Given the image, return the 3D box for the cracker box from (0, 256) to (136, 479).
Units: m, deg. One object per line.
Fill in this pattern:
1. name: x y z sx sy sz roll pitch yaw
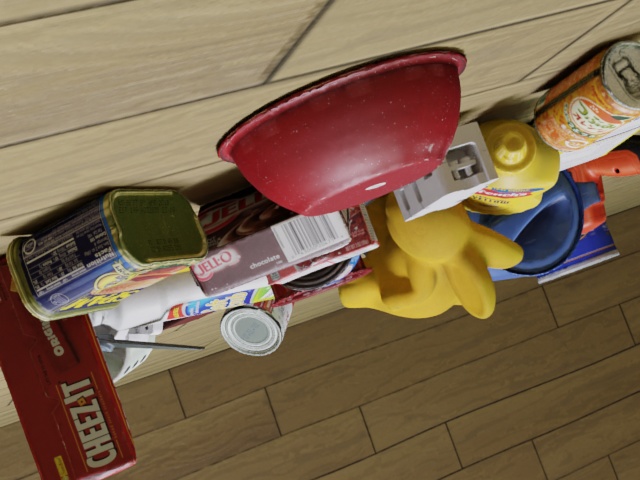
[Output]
1. cracker box: -0.195 0.103 0.808 0.072 0.164 0.214 -21 174 -14

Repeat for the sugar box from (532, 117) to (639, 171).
1. sugar box: 0.242 -0.105 0.962 0.093 0.048 0.176 -18 170 -9

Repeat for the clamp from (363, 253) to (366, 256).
1. clamp: 0.025 -0.003 1.171 0.164 0.036 0.210 -15 169 -24

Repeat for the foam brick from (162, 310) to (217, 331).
1. foam brick: -0.135 0.055 1.088 0.051 0.053 0.078 -15 171 -39

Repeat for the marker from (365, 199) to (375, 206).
1. marker: 0.003 -0.010 0.972 0.121 0.020 0.020 -40 173 1

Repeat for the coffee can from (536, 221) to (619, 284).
1. coffee can: 0.291 -0.029 1.303 0.103 0.140 0.103 -20 174 -3

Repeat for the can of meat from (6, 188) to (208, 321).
1. can of meat: -0.133 0.007 0.685 0.084 0.057 0.102 -26 172 24

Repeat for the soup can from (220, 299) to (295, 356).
1. soup can: -0.061 0.064 1.123 0.069 0.068 0.102 -24 -152 28

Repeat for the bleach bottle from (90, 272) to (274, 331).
1. bleach bottle: -0.110 0.040 1.003 0.250 0.068 0.103 -14 168 -31

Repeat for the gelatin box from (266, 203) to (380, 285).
1. gelatin box: -0.009 -0.014 0.812 0.089 0.073 0.030 -21 173 14

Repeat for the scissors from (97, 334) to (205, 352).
1. scissors: -0.204 0.098 0.980 0.201 0.016 0.096 8 159 -1

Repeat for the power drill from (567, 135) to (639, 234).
1. power drill: 0.357 -0.059 1.166 0.188 0.184 0.057 -13 179 44

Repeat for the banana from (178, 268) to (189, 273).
1. banana: -0.112 0.010 0.857 0.070 0.037 0.197 -25 172 25

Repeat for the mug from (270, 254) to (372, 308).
1. mug: -0.006 0.001 0.908 0.093 0.081 0.117 -16 172 -33

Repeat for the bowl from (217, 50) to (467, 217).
1. bowl: 0.022 -0.056 0.647 0.162 0.055 0.162 -21 174 -3

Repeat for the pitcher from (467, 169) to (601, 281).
1. pitcher: 0.187 -0.015 1.182 0.145 0.149 0.243 -63 -171 -14

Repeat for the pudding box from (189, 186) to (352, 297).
1. pudding box: -0.035 -0.012 0.753 0.113 0.039 0.090 -20 -155 10

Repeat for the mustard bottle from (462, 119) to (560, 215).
1. mustard bottle: 0.154 -0.063 0.911 0.096 0.058 0.191 11 173 4

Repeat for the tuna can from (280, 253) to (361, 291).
1. tuna can: -0.009 -0.003 0.848 0.086 0.086 0.033 -22 175 15
